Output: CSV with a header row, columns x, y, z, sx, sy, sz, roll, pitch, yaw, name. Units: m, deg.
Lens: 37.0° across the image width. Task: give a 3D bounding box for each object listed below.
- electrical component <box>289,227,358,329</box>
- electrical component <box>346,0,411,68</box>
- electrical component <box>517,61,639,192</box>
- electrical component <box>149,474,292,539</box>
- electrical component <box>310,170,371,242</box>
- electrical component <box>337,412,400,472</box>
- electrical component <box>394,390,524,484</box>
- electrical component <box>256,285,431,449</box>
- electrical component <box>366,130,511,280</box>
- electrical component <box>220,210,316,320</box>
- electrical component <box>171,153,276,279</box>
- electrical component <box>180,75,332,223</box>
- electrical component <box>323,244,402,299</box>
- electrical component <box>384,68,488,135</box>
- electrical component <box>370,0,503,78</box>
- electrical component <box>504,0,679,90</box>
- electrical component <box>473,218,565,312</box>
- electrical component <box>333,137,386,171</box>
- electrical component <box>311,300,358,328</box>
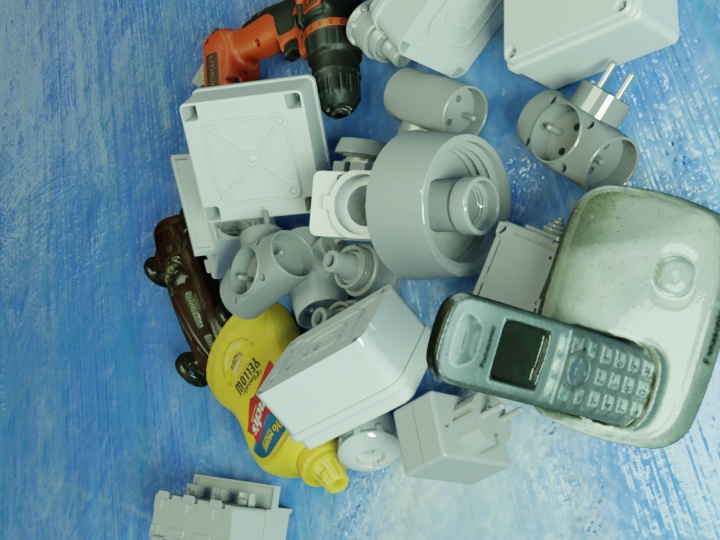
x,y,z,sx,sy,sz,roll,pitch,yaw,name
-0.029,-0.004,0.890,0.079,0.044,0.077,-44,48,31,electrical component
0.021,-0.193,0.899,0.048,0.048,0.062,-53,51,24,electrical component
0.153,-0.100,0.711,0.079,0.044,0.077,-60,41,16,electrical component
-0.122,0.216,0.908,0.121,0.063,0.078,-5,73,49,electrical component
0.012,-0.047,0.816,0.089,0.056,0.050,4,89,21,electrical component
0.004,0.117,0.812,0.048,0.048,0.062,-45,34,30,electrical component
0.074,0.105,0.715,0.077,0.066,0.047,-35,53,37,electrical component
-0.008,0.071,0.772,0.113,0.057,0.078,-31,15,34,electrical component
0.062,-0.045,0.752,0.060,0.108,0.108,3,80,44,electrical component
-0.078,-0.011,0.878,0.077,0.044,0.079,-37,52,41,electrical component
-0.127,-0.056,1.002,0.063,0.079,0.121,105,152,-49,electrical component
-0.085,-0.102,0.911,0.109,0.056,0.108,-5,113,12,electrical component
0.000,0.000,0.841,0.043,0.062,0.043,-21,62,44,electrical component
0.051,-0.111,0.833,0.077,0.044,0.079,30,100,50,electrical component
0.070,-0.214,0.820,0.113,0.078,0.057,-53,47,24,electrical component
0.155,-0.193,0.731,0.109,0.056,0.108,-16,66,46,electrical component
0.118,0.013,0.699,0.062,0.061,0.096,28,99,50,electrical component
0.001,-0.078,0.881,0.066,0.048,0.055,10,93,50,electrical component
-0.009,0.044,0.836,0.043,0.062,0.043,-21,62,44,electrical component
